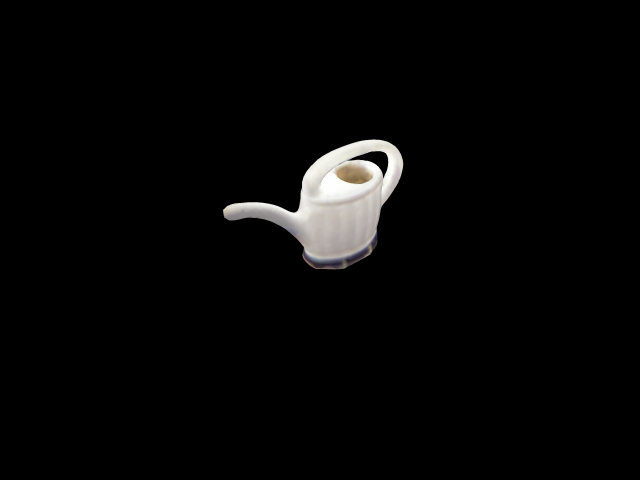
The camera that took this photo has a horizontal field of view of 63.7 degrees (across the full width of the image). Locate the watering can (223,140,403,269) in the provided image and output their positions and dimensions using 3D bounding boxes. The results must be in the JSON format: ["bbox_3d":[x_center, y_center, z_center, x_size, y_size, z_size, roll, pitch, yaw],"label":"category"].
[{"bbox_3d":[0.003,-0.043,0.850,0.351,0.219,0.105,-26,46,-28],"label":"watering can"}]
